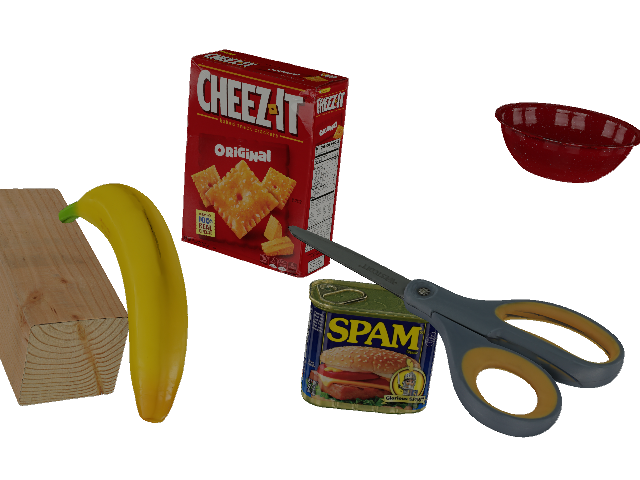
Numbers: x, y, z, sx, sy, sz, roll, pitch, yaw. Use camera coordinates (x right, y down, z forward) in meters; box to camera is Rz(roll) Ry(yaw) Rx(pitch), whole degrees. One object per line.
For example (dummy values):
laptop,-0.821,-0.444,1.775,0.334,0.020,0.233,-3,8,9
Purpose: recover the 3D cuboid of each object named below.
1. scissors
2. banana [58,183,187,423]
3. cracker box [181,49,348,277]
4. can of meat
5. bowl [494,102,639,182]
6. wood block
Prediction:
scissors,0.053,0.045,0.556,0.202,0.016,0.096,16,42,20
banana,-0.116,0.022,0.674,0.037,0.070,0.198,11,33,-37
cracker box,-0.065,-0.083,1.152,0.164,0.214,0.072,18,25,27
can of meat,0.037,0.081,0.807,0.102,0.084,0.057,6,18,-2
bowl,0.268,-0.105,1.178,0.162,0.055,0.162,6,23,-3
wood block,-0.258,0.045,0.984,0.090,0.091,0.206,-3,36,-33
